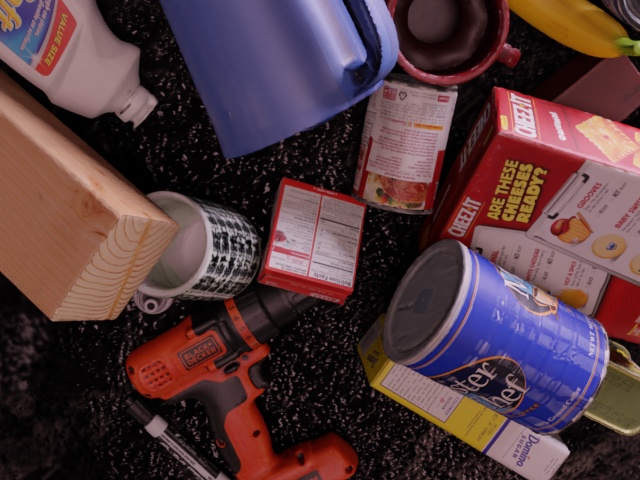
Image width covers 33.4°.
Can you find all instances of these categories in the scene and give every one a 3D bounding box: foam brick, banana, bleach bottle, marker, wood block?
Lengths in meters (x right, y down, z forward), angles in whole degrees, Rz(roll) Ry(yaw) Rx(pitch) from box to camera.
[{"bbox_3d":[0.216,-0.116,0.859,0.078,0.051,0.053,-39,107,6],"label":"foam brick"},{"bbox_3d":[0.166,-0.196,0.821,0.198,0.069,0.037,37,78,9],"label":"banana"},{"bbox_3d":[-0.219,-0.185,0.799,0.250,0.068,0.102,42,99,-16],"label":"bleach bottle"},{"bbox_3d":[-0.125,0.177,0.925,0.020,0.020,0.121,-43,104,7],"label":"marker"},{"bbox_3d":[-0.215,-0.041,0.775,0.206,0.090,0.091,39,99,18],"label":"wood block"}]

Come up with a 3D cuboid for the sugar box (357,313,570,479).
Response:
[{"bbox_3d":[0.118,0.133,0.895,0.176,0.093,0.048,34,100,-12],"label":"sugar box"}]

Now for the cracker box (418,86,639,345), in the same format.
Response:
[{"bbox_3d":[0.204,-0.015,0.846,0.213,0.072,0.164,16,131,-9],"label":"cracker box"}]

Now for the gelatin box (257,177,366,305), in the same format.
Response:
[{"bbox_3d":[-0.006,0.001,0.858,0.073,0.030,0.089,15,61,-9],"label":"gelatin box"}]

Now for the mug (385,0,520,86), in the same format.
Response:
[{"bbox_3d":[0.100,-0.165,0.820,0.117,0.081,0.093,23,102,-10],"label":"mug"}]

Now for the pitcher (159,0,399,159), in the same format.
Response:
[{"bbox_3d":[-0.052,-0.193,0.772,0.149,0.145,0.243,-25,103,1],"label":"pitcher"}]

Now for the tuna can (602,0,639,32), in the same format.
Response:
[{"bbox_3d":[0.251,-0.196,0.787,0.086,0.034,0.086,-5,121,-8],"label":"tuna can"}]

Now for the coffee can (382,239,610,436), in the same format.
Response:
[{"bbox_3d":[0.133,0.075,0.816,0.140,0.103,0.103,28,101,-19],"label":"coffee can"}]

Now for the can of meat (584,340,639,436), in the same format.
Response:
[{"bbox_3d":[0.228,0.114,0.904,0.102,0.084,0.057,26,101,-11],"label":"can of meat"}]

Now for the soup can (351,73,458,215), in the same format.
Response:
[{"bbox_3d":[0.067,-0.078,0.848,0.068,0.068,0.102,9,103,-7],"label":"soup can"}]

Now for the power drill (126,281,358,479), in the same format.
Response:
[{"bbox_3d":[-0.043,0.128,0.901,0.184,0.057,0.187,-28,103,6],"label":"power drill"}]
